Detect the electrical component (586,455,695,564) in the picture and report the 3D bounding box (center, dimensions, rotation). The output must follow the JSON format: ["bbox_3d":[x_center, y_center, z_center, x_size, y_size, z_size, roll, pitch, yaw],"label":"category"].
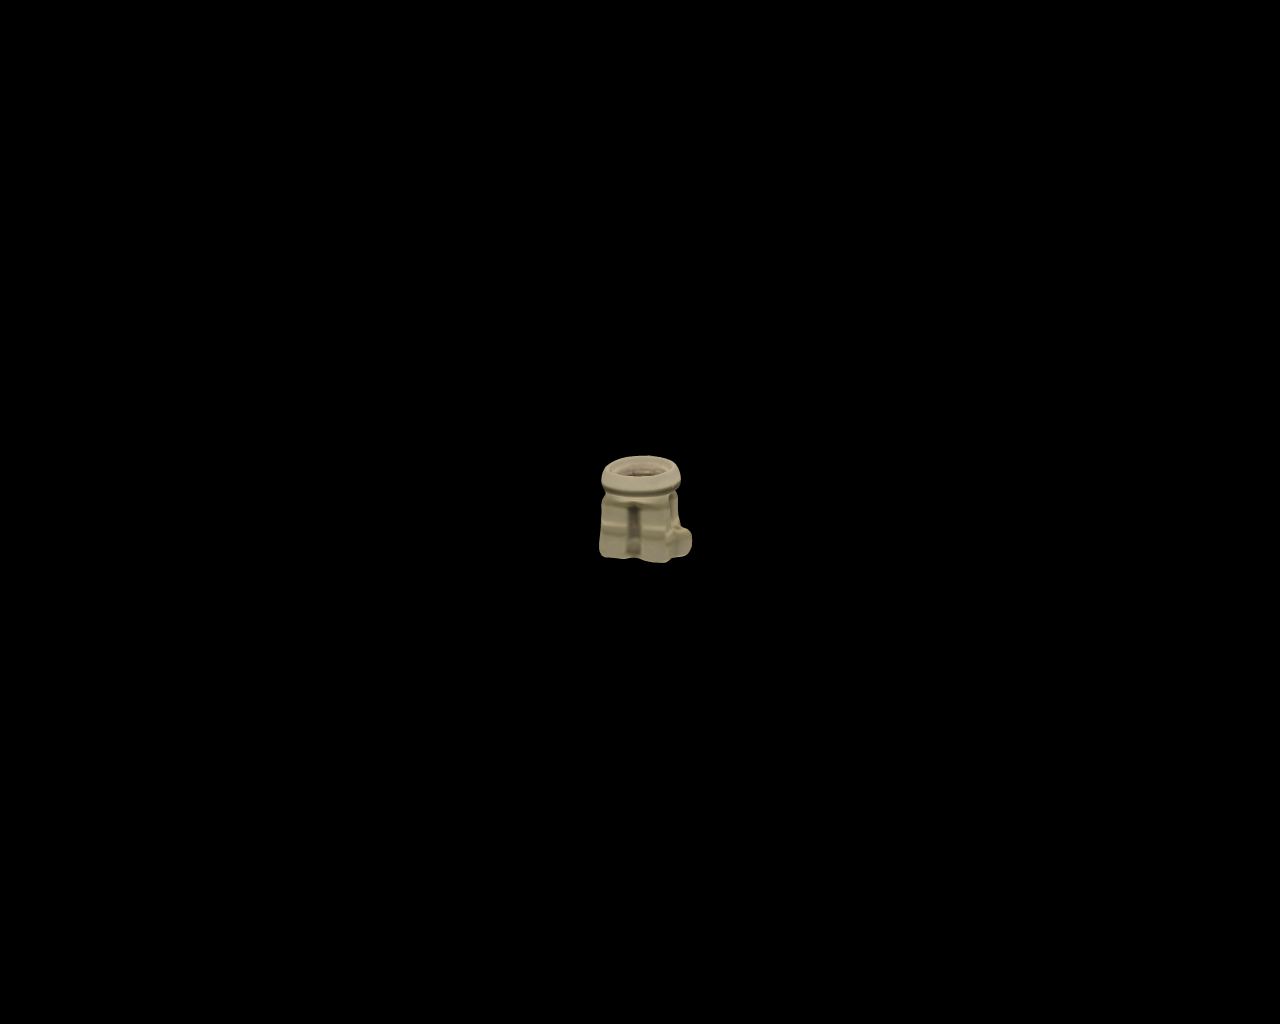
[{"bbox_3d":[0.001,-0.003,0.650,0.066,0.055,0.048,4,20,12],"label":"electrical component"}]
